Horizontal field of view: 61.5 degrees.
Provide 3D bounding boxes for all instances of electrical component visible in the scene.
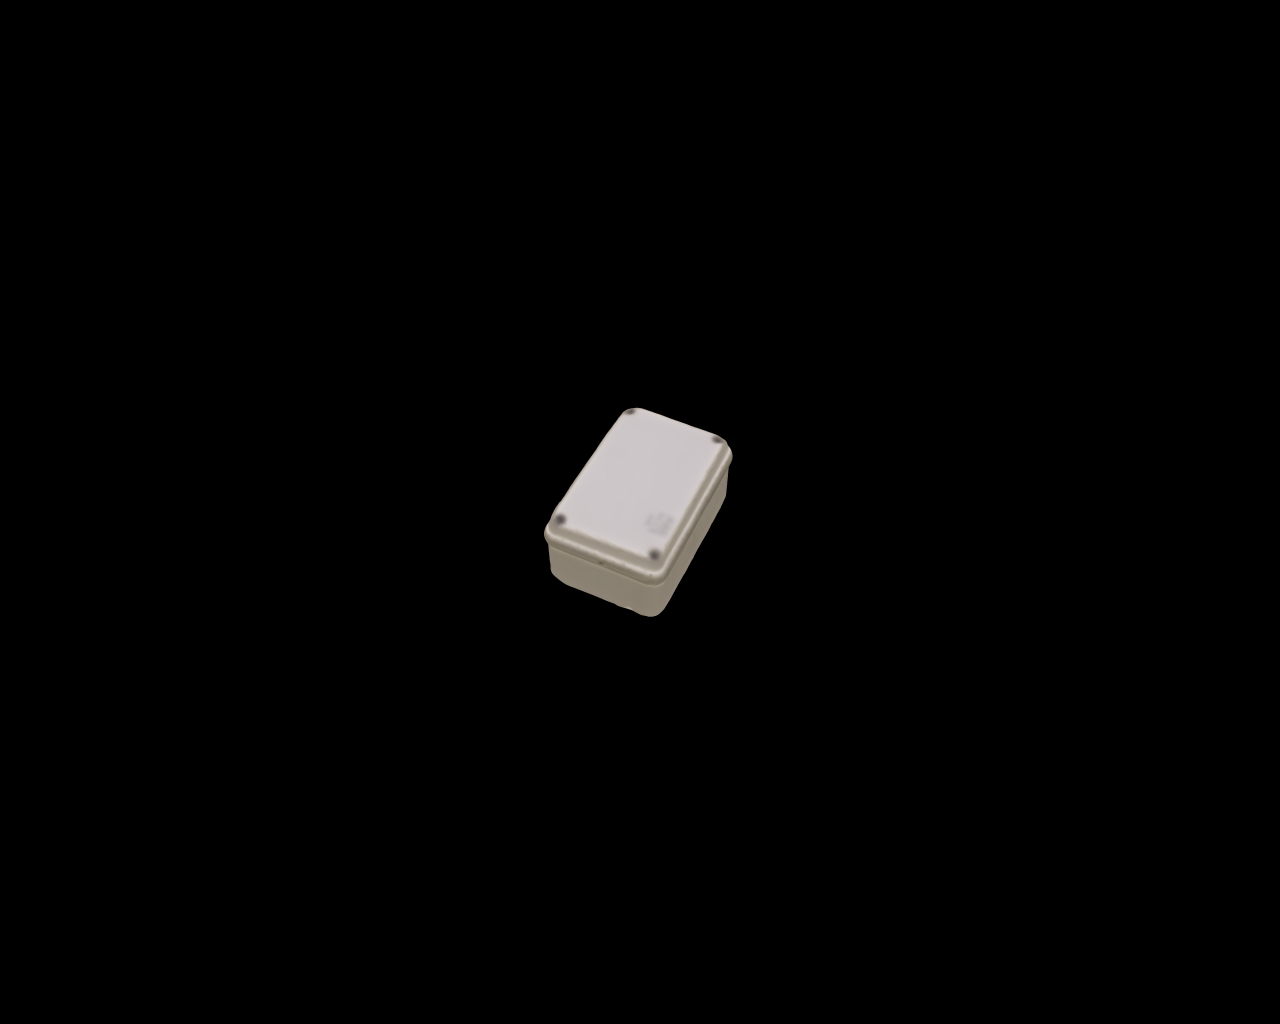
[{"bbox_3d":[0.001,-0.003,0.650,0.078,0.113,0.057,21,-36,16],"label":"electrical component"}]
